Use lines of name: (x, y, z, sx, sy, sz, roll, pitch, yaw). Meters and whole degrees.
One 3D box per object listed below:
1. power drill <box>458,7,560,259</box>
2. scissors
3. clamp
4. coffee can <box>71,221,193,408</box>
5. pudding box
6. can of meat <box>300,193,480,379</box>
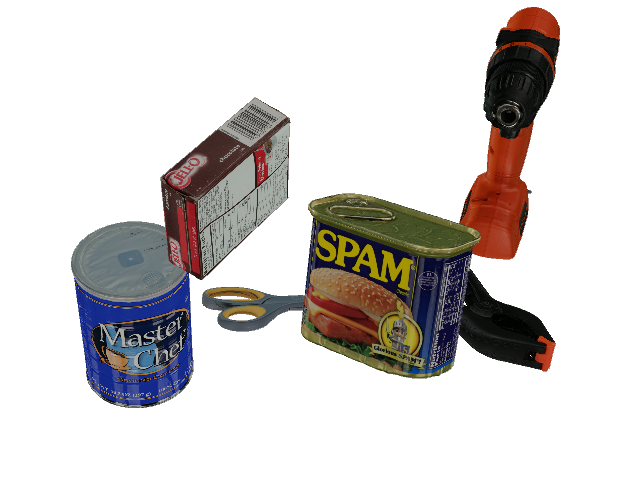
power drill: (0.155, -0.081, 0.881, 0.057, 0.188, 0.184, 15, 35, 11)
scissors: (-0.033, 0.078, 1.194, 0.201, 0.016, 0.096, 4, 24, -4)
clamp: (0.159, 0.072, 1.035, 0.172, 0.039, 0.120, 27, 38, 31)
coffee can: (-0.169, 0.068, 0.975, 0.103, 0.140, 0.103, 2, 40, -2)
pudding box: (-0.069, -0.038, 0.797, 0.039, 0.090, 0.113, 31, 54, 22)
can of meat: (0.038, 0.026, 0.635, 0.102, 0.084, 0.057, 20, 23, 34)
